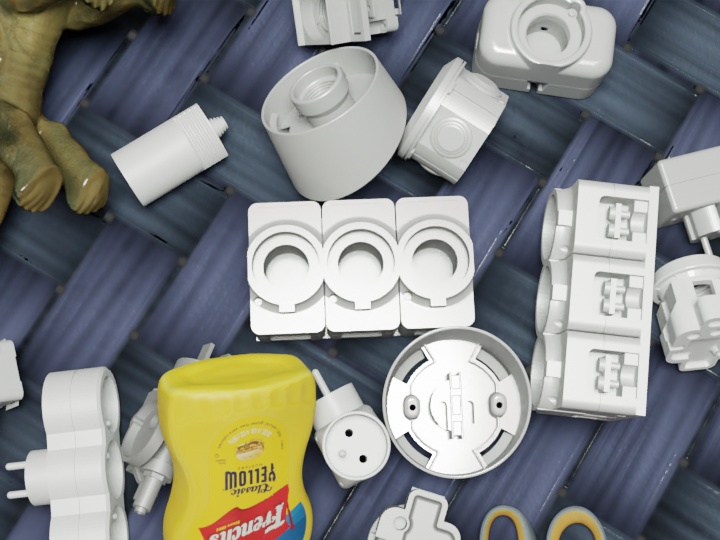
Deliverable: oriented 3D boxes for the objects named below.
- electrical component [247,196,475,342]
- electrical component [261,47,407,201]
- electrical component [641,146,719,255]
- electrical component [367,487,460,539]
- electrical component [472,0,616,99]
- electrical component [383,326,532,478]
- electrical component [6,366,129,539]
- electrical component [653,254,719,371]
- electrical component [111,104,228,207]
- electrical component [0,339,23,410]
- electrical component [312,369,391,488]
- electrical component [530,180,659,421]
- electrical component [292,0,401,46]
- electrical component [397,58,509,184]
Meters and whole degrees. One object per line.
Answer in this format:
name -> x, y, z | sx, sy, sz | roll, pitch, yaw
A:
electrical component -> 0.000, 0.000, 0.744 | 0.150, 0.061, 0.089 | -2, 80, -2
electrical component -> -0.018, -0.105, 0.747 | 0.099, 0.064, 0.099 | -19, 41, 17
electrical component -> 0.247, -0.043, 0.764 | 0.066, 0.047, 0.076 | -14, 79, -4
electrical component -> 0.034, 0.185, 0.714 | 0.058, 0.057, 0.078 | 17, 80, 2
electrical component -> 0.133, -0.163, 0.778 | 0.095, 0.059, 0.053 | 8, 80, 0
electrical component -> 0.064, 0.091, 0.728 | 0.099, 0.064, 0.099 | 0, 80, -1
electrical component -> -0.200, 0.137, 0.720 | 0.074, 0.052, 0.138 | -7, 80, 1
electrical component -> 0.233, 0.026, 0.742 | 0.058, 0.078, 0.057 | -6, 59, -2
electrical component -> -0.131, -0.085, 0.766 | 0.081, 0.043, 0.043 | -32, 82, -6
electrical component -> -0.265, 0.073, 0.722 | 0.042, 0.064, 0.081 | -21, 78, 36
electrical component -> -0.012, 0.102, 0.718 | 0.043, 0.077, 0.079 | -29, 82, -6
electrical component -> 0.155, 0.023, 0.729 | 0.062, 0.089, 0.150 | 6, 80, 0
electrical component -> -0.009, -0.187, 0.772 | 0.064, 0.081, 0.042 | -18, 109, -31
electrical component -> 0.065, -0.104, 0.756 | 0.051, 0.080, 0.080 | 32, 81, -1
